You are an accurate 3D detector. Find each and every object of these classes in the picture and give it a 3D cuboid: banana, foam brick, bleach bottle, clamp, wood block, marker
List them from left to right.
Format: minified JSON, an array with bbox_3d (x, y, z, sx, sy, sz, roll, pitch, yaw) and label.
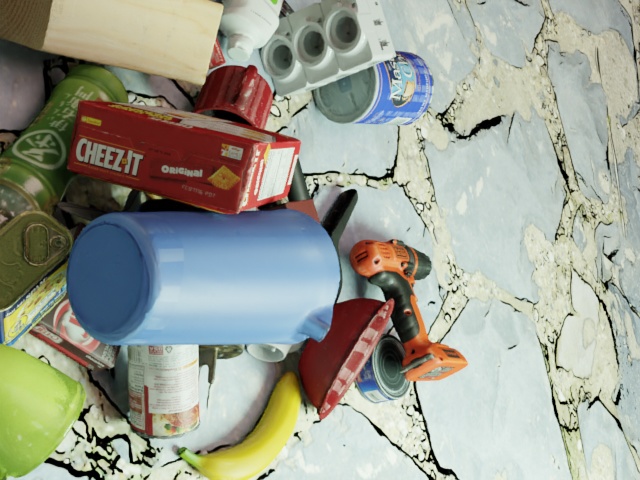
[{"bbox_3d":[-0.207,-0.220,1.059,0.205,0.091,0.090,4,104,-51],"label":"wood block"},{"bbox_3d":[-0.085,-0.334,1.302,0.102,0.068,0.250,26,61,-33],"label":"bleach bottle"},{"bbox_3d":[-0.068,0.209,1.142,0.197,0.037,0.069,-30,101,-52],"label":"banana"},{"bbox_3d":[-0.045,-0.013,1.220,0.052,0.078,0.051,-9,86,-52],"label":"foam brick"},{"bbox_3d":[-0.027,-0.275,1.388,0.121,0.020,0.020,45,46,-32],"label":"marker"},{"bbox_3d":[-0.008,0.002,1.289,0.164,0.036,0.210,35,54,-49],"label":"clamp"}]

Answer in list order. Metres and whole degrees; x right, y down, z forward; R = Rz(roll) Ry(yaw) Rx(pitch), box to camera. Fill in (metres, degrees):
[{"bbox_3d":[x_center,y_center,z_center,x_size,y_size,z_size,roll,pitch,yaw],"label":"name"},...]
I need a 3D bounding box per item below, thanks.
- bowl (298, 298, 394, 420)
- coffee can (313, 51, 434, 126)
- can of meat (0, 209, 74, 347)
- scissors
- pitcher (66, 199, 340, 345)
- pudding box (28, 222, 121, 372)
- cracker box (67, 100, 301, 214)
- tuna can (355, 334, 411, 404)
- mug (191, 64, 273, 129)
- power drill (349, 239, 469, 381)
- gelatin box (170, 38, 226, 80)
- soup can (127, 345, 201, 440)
[{"bbox_3d":[0.022,0.125,1.229,0.055,0.162,0.161,31,39,12],"label":"bowl"},{"bbox_3d":[0.072,-0.204,1.416,0.140,0.103,0.103,-6,82,-52],"label":"coffee can"},{"bbox_3d":[-0.259,0.037,0.908,0.057,0.084,0.102,36,57,9],"label":"can of meat"},{"bbox_3d":[-0.197,-0.034,1.046,0.201,0.016,0.096,43,35,-57],"label":"scissors"},{"bbox_3d":[-0.108,0.027,0.955,0.242,0.149,0.145,3,85,-54],"label":"pitcher"},{"bbox_3d":[-0.220,0.054,1.005,0.090,0.039,0.113,40,49,-36],"label":"pudding box"},{"bbox_3d":[-0.121,-0.080,1.013,0.213,0.164,0.072,-33,137,-78],"label":"cracker box"},{"bbox_3d":[0.079,0.162,1.347,0.086,0.034,0.086,22,60,-46],"label":"tuna can"},{"bbox_3d":[-0.095,-0.147,1.182,0.093,0.117,0.081,21,49,-8],"label":"mug"},{"bbox_3d":[0.121,0.088,1.375,0.184,0.057,0.188,9,52,-57],"label":"power drill"},{"bbox_3d":[-0.152,-0.232,1.204,0.073,0.030,0.089,-28,100,-52],"label":"gelatin box"},{"bbox_3d":[-0.149,0.130,1.017,0.068,0.069,0.102,-19,113,-53],"label":"soup can"}]
